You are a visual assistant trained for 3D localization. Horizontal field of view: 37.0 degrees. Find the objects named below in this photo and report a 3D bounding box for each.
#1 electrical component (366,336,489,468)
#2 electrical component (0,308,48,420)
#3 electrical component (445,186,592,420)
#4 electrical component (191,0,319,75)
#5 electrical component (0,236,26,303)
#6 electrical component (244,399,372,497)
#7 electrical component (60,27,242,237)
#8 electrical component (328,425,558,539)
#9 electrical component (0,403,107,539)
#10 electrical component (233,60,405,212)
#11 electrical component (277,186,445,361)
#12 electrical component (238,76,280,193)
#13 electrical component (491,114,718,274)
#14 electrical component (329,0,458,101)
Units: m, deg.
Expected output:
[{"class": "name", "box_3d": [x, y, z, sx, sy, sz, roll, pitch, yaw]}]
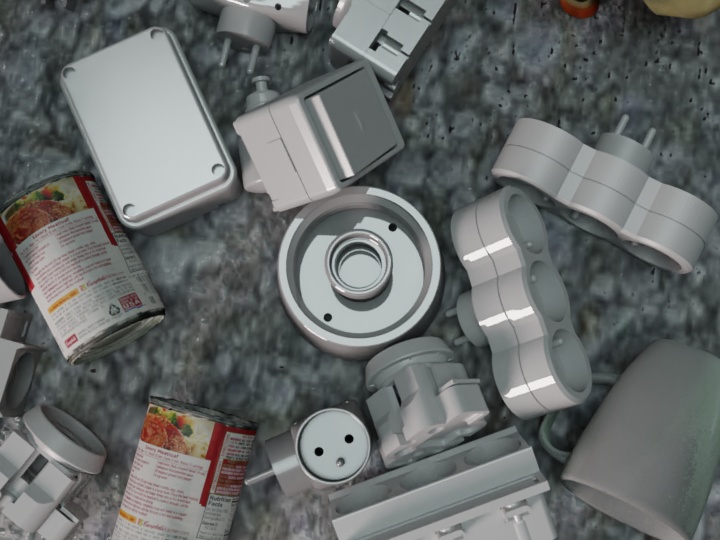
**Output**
[{"class": "electrical component", "box_3d": [0.037, 0.077, 0.650, 0.058, 0.078, 0.057, 3, 56, -40]}, {"class": "electrical component", "box_3d": [-0.237, 0.062, 0.669, 0.064, 0.042, 0.081, 14, 83, 6]}, {"class": "electrical component", "box_3d": [0.085, 0.025, 0.664, 0.074, 0.052, 0.138, -24, 75, 34]}, {"class": "electrical component", "box_3d": [-0.071, -0.165, 0.694, 0.077, 0.043, 0.079, 13, 83, 3]}, {"class": "electrical component", "box_3d": [-0.245, -0.021, 0.652, 0.064, 0.099, 0.099, -18, 83, 4]}, {"class": "electrical component", "box_3d": [-0.031, 0.111, 0.641, 0.079, 0.077, 0.043, -23, 83, -2]}, {"class": "electrical component", "box_3d": [-0.131, -0.086, 0.678, 0.078, 0.057, 0.113, -25, 83, -2]}, {"class": "electrical component", "box_3d": [0.050, 0.147, 0.639, 0.121, 0.078, 0.063, -20, 99, -2]}, {"class": "electrical component", "box_3d": [-0.192, 0.119, 0.653, 0.078, 0.058, 0.057, 39, 88, 5]}, {"class": "electrical component", "box_3d": [-0.017, -0.085, 0.651, 0.061, 0.096, 0.061, -14, 106, 39]}, {"class": "electrical component", "box_3d": [0.000, 0.000, 0.661, 0.108, 0.060, 0.108, 0, 81, 2]}, {"class": "electrical component", "box_3d": [-0.058, -0.084, 0.685, 0.040, 0.040, 0.078, -8, 83, 0]}, {"class": "electrical component", "box_3d": [0.160, -0.061, 0.673, 0.138, 0.052, 0.073, 27, 84, 4]}, {"class": "electrical component", "box_3d": [0.020, -0.165, 0.689, 0.056, 0.050, 0.089, 33, 84, 4]}]
